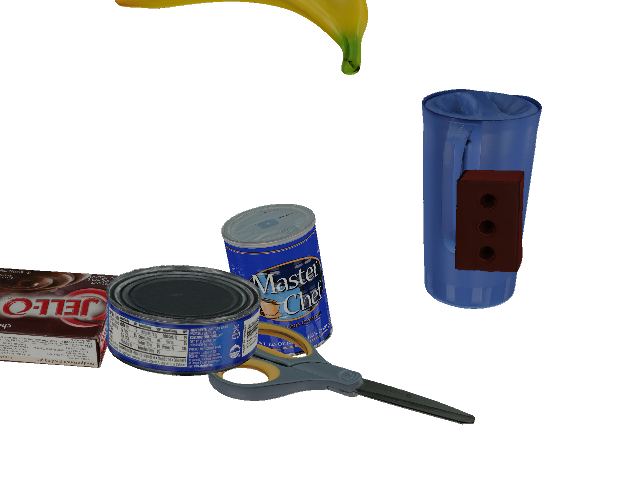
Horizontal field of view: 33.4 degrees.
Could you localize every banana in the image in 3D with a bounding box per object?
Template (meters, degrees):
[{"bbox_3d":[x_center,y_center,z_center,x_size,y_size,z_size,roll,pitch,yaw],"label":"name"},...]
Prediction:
[{"bbox_3d":[-0.043,-0.155,0.657,0.198,0.069,0.037,21,-33,32],"label":"banana"}]

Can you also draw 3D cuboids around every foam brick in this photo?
[{"bbox_3d":[0.140,-0.017,0.883,0.053,0.078,0.051,2,15,14],"label":"foam brick"}]

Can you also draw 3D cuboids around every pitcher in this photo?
[{"bbox_3d":[0.175,-0.045,1.230,0.149,0.243,0.145,-9,24,-21],"label":"pitcher"}]

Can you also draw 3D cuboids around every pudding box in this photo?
[{"bbox_3d":[-0.234,0.065,0.914,0.113,0.039,0.090,2,32,2],"label":"pudding box"}]

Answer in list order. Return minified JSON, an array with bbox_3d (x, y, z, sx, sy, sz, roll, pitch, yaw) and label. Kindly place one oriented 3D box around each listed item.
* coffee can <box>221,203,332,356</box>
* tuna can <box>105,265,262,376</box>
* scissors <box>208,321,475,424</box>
[{"bbox_3d":[-0.047,0.043,1.177,0.103,0.140,0.103,-8,24,3],"label":"coffee can"},{"bbox_3d":[-0.076,0.043,0.593,0.086,0.034,0.086,4,17,-2],"label":"tuna can"},{"bbox_3d":[0.002,0.109,0.774,0.202,0.016,0.096,24,37,35],"label":"scissors"}]
